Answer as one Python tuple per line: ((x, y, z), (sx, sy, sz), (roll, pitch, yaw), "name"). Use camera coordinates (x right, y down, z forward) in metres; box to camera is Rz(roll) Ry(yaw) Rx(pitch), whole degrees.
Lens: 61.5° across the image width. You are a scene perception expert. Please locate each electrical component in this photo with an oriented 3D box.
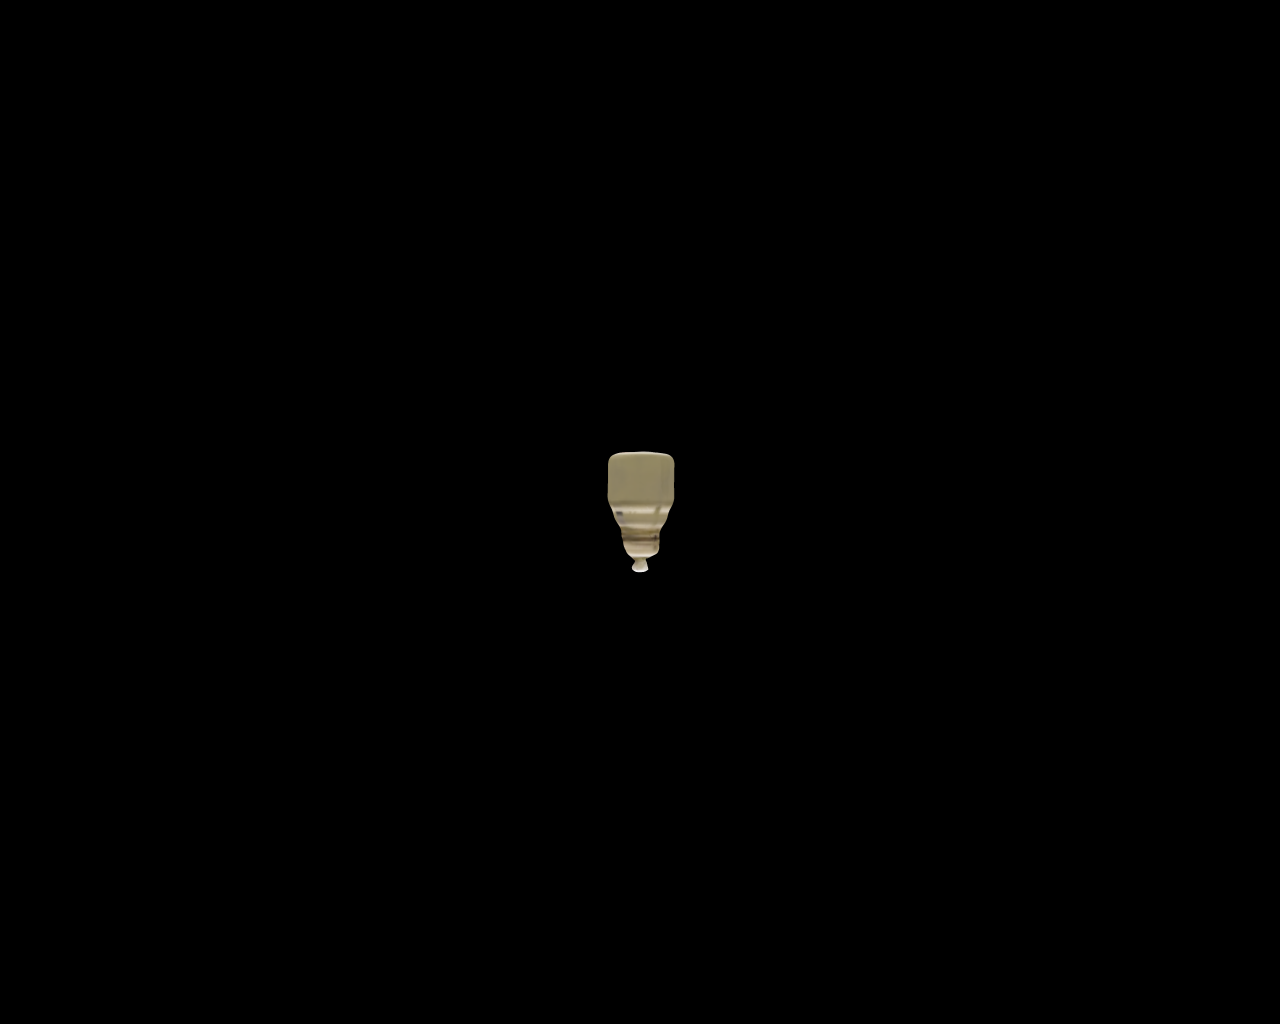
((0.001, -0.003, 0.650), (0.040, 0.078, 0.040), (0, 0, 0), "electrical component")
